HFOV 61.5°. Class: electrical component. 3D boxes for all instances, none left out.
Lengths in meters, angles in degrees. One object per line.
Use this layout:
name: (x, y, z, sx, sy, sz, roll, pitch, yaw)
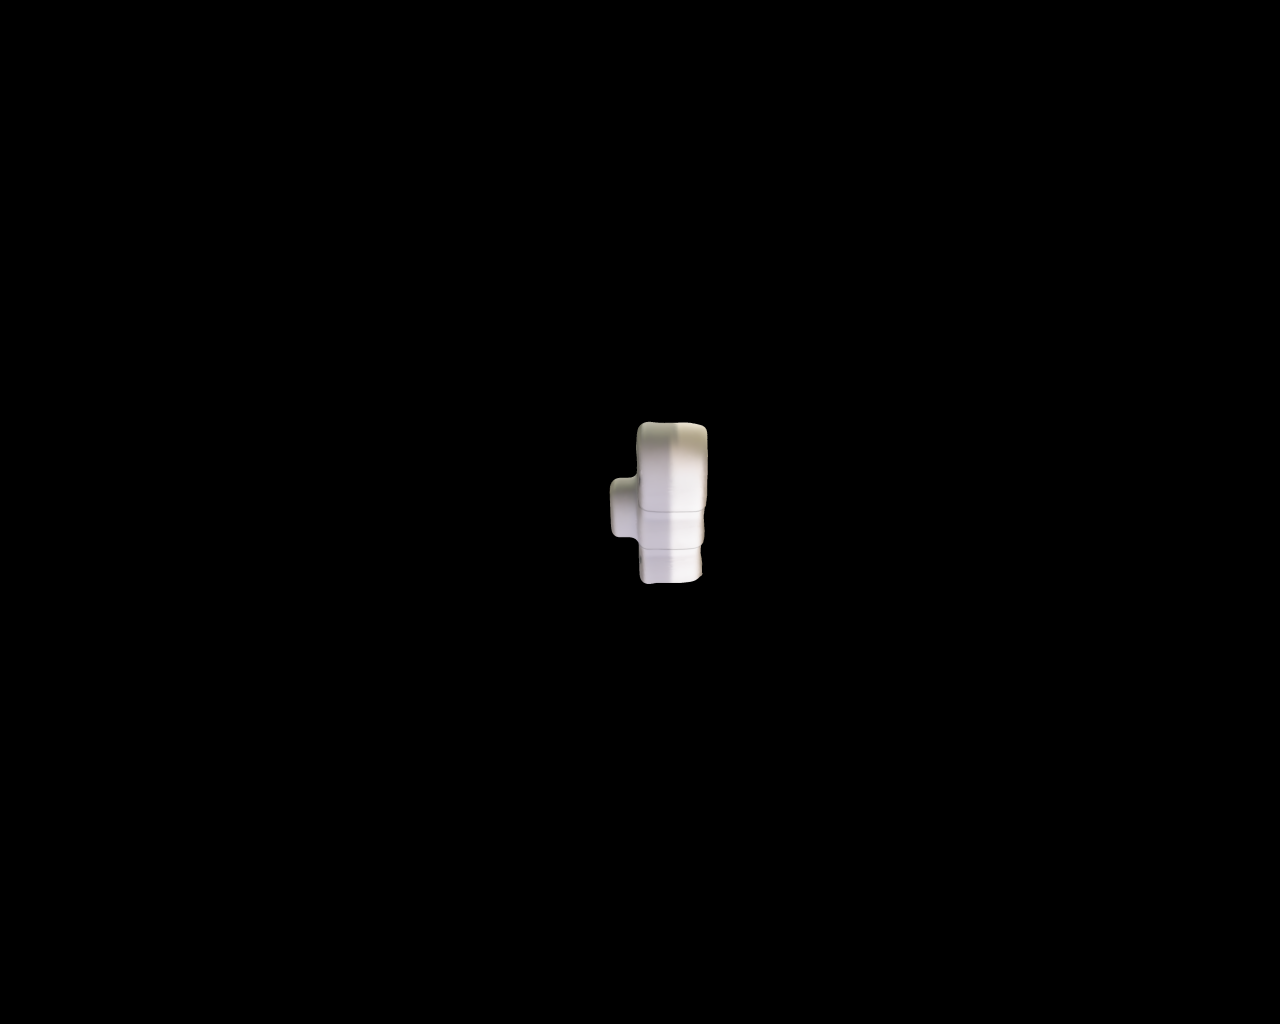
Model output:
electrical component: (0.001, -0.003, 0.650, 0.074, 0.052, 0.138, 0, -32, 0)
